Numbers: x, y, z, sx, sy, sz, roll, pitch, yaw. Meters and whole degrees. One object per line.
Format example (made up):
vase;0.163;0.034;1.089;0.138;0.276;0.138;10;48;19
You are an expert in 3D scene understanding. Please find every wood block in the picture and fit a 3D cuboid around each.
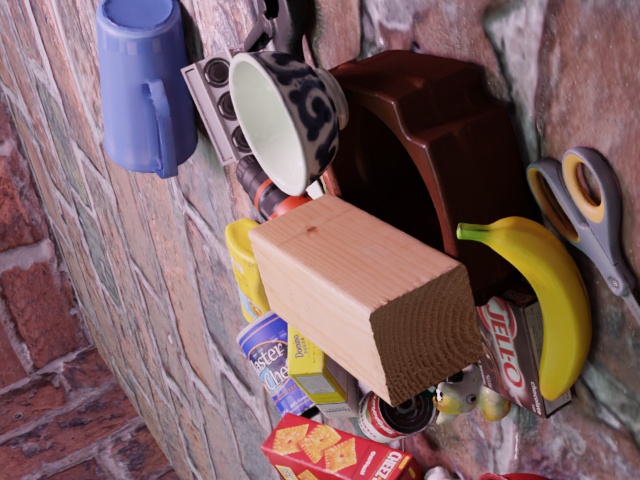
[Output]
wood block;0.033;0.041;0.883;0.206;0.090;0.090;33;143;56

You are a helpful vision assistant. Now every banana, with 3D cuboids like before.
banana;0.175;0.048;0.829;0.070;0.037;0.197;-14;124;27

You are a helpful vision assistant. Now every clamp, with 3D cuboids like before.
clamp;-0.045;-0.221;1.076;0.120;0.039;0.171;42;146;35

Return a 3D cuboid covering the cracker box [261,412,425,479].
cracker box;0.048;0.314;1.336;0.214;0.072;0.164;11;142;44

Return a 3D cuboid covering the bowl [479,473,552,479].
bowl;0.220;0.283;1.021;0.162;0.055;0.162;51;157;31

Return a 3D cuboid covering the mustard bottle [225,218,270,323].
mustard bottle;-0.087;0.066;1.510;0.096;0.058;0.191;47;154;41

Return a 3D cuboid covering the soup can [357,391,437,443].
soup can;0.086;0.196;1.228;0.068;0.068;0.102;60;161;8

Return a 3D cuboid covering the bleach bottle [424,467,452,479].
bleach bottle;0.173;0.345;1.151;0.068;0.103;0.251;30;-156;-35

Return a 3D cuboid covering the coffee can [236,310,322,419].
coffee can;-0.035;0.168;1.444;0.140;0.102;0.103;58;160;15

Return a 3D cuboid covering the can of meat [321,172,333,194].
can of meat;0.044;-0.049;1.044;0.084;0.057;0.102;36;147;57

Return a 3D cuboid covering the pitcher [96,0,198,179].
pitcher;-0.230;-0.208;1.428;0.149;0.144;0.243;21;142;14

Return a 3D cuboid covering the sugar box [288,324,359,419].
sugar box;0.005;0.133;1.194;0.176;0.048;0.093;65;-157;-62

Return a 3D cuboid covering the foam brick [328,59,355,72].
foam brick;0.009;-0.133;1.031;0.053;0.051;0.078;64;161;-4

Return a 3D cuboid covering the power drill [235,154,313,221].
power drill;-0.008;0.001;1.142;0.185;0.057;0.187;49;179;45

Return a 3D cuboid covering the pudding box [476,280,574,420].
pudding box;0.170;0.088;0.925;0.090;0.039;0.113;25;138;60

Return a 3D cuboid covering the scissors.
scissors;0.215;0.015;0.755;0.202;0.016;0.096;56;159;20
